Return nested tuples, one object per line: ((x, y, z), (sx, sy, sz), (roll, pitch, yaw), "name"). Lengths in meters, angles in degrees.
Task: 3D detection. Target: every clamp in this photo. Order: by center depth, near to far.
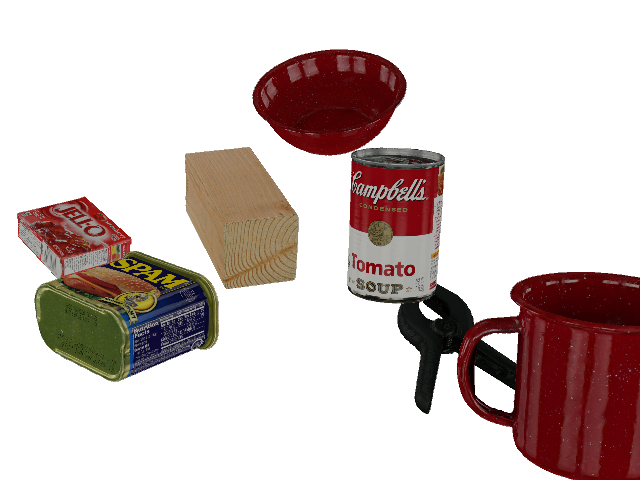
((0.138, 0.102, 1.089), (0.120, 0.171, 0.039), (1, -44, -15), "clamp")

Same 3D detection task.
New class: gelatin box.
((-0.230, -0.004, 0.994), (0.073, 0.030, 0.089), (-17, 40, -36), "gelatin box")

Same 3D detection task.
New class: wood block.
((-0.102, -0.033, 1.323), (0.090, 0.090, 0.206), (-7, 30, -18), "wood block")

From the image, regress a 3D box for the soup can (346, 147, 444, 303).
((0.054, -0.012, 0.779), (0.068, 0.102, 0.068), (2, 15, -1), "soup can")

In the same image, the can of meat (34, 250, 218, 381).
((-0.136, 0.052, 0.744), (0.102, 0.057, 0.083), (17, 25, 37), "can of meat")

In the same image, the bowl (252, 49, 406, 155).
((0.011, -0.138, 1.129), (0.162, 0.055, 0.162), (-4, 40, 3), "bowl")

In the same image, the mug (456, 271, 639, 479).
((0.125, 0.066, 0.523), (0.117, 0.081, 0.093), (1, 14, -1), "mug")
